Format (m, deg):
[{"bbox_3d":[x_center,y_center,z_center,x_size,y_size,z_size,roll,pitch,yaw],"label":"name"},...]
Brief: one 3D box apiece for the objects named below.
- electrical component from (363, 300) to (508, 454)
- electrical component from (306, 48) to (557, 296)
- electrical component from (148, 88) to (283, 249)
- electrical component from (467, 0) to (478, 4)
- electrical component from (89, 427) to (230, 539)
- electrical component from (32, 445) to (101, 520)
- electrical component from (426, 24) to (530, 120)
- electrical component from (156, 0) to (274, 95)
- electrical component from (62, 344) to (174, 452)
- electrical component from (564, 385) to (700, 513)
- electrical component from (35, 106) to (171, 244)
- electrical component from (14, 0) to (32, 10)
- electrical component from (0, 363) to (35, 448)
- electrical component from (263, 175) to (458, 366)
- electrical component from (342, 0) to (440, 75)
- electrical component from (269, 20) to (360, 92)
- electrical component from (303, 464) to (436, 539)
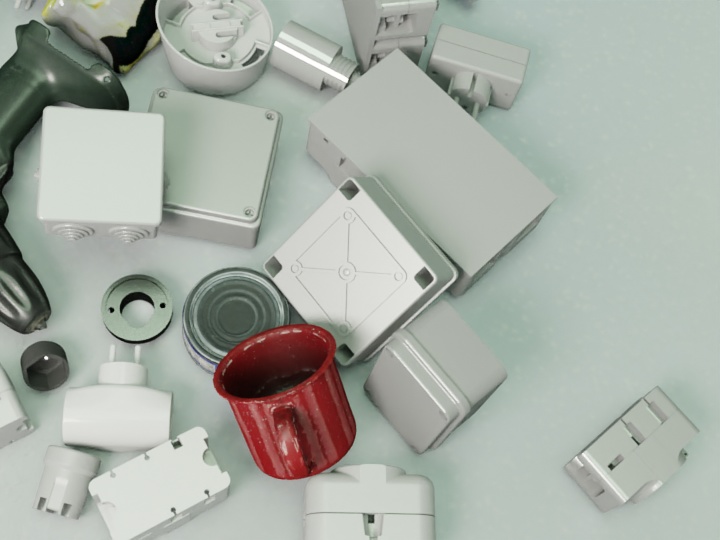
[{"bbox_3d":[0.053,0.084,0.808,0.057,0.113,0.078,-36,77,-22],"label":"electrical component"},{"bbox_3d":[0.056,-0.080,0.903,0.105,0.060,0.186,-41,78,-20],"label":"electrical component"},{"bbox_3d":[-0.126,-0.084,0.882,0.109,0.056,0.108,11,67,-3],"label":"electrical component"},{"bbox_3d":[0.092,-0.276,0.997,0.043,0.043,0.062,-28,75,-17],"label":"electrical component"},{"bbox_3d":[-0.144,0.160,0.781,0.089,0.055,0.050,-26,74,-17],"label":"electrical component"},{"bbox_3d":[-0.215,0.155,0.784,0.040,0.040,0.046,15,73,-1],"label":"electrical component"},{"bbox_3d":[0.099,-0.164,0.950,0.083,0.047,0.075,16,67,-1],"label":"electrical component"},{"bbox_3d":[-0.124,-0.203,0.927,0.099,0.064,0.099,3,68,-7],"label":"electrical component"},{"bbox_3d":[-0.179,0.094,0.810,0.077,0.044,0.079,3,68,-6],"label":"electrical component"},{"bbox_3d":[0.215,0.143,0.839,0.089,0.050,0.055,-37,77,-19],"label":"electrical component"},{"bbox_3d":[-0.192,-0.070,0.806,0.100,0.048,0.099,2,75,-11],"label":"electrical component"},{"bbox_3d":[-0.281,-0.261,0.930,0.047,0.083,0.075,26,105,3],"label":"electrical component"},{"bbox_3d":[-0.294,0.109,0.785,0.089,0.050,0.055,-26,74,-17],"label":"electrical component"},{"bbox_3d":[0.000,0.000,0.838,0.109,0.056,0.108,-44,77,20],"label":"electrical component"},{"bbox_3d":[0.018,-0.280,0.955,0.060,0.105,0.186,-9,70,-11],"label":"electrical component"},{"bbox_3d":[-0.033,-0.180,0.941,0.081,0.043,0.043,28,67,2],"label":"electrical component"},{"bbox_3d":[0.006,0.178,0.795,0.095,0.053,0.059,2,68,-7],"label":"electrical component"}]
